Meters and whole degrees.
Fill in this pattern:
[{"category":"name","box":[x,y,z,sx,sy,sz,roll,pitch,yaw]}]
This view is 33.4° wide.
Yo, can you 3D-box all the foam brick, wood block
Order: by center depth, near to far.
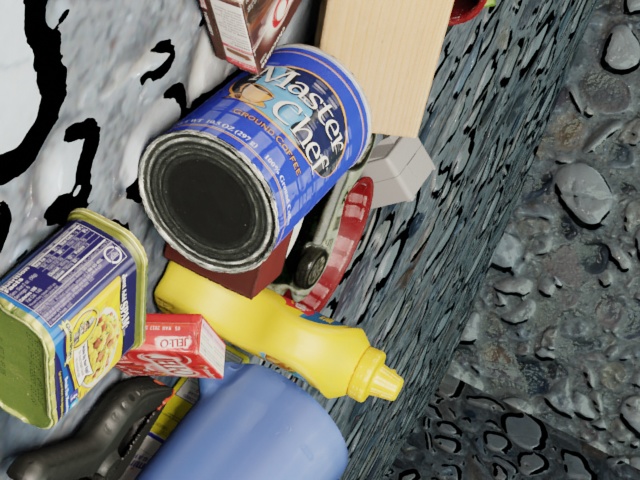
[{"category":"foam brick","box":[-0.065,-0.003,0.773,0.051,0.078,0.053,-41,151,-56]},{"category":"wood block","box":[0.049,-0.186,0.788,0.206,0.090,0.090,101,-5,-45]}]

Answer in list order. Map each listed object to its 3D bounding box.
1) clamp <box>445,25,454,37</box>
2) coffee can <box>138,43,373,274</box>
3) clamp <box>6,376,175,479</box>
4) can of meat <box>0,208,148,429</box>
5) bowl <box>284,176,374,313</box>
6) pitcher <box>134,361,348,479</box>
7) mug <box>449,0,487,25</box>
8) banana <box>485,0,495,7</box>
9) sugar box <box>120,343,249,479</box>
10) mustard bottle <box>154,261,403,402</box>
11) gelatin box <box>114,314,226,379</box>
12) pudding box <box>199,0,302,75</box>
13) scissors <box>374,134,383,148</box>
[{"category":"clamp","box":[0.089,-0.166,1.137,0.171,0.039,0.120,-43,149,-44]},{"category":"coffee can","box":[-0.040,-0.057,0.713,0.140,0.103,0.103,-49,159,-47]},{"category":"clamp","box":[-0.172,0.172,0.775,0.209,0.036,0.165,-46,160,-60]},{"category":"can of meat","box":[-0.146,0.047,0.607,0.083,0.057,0.102,-49,159,-42]},{"category":"bowl","box":[-0.007,0.001,1.043,0.162,0.055,0.162,-57,165,-26]},{"category":"pitcher","box":[-0.087,0.227,0.821,0.242,0.149,0.145,-48,148,-34]},{"category":"mug","box":[0.123,-0.252,0.998,0.117,0.093,0.081,94,20,-47]},{"category":"banana","box":[0.106,-0.211,1.064,0.197,0.070,0.037,-47,126,-43]},{"category":"sugar box","box":[-0.128,0.179,0.939,0.176,0.048,0.093,-49,160,-36]},{"category":"mustard bottle","box":[-0.026,0.071,0.806,0.058,0.192,0.096,-63,166,-5]},{"category":"gelatin box","box":[-0.110,0.075,0.746,0.089,0.073,0.030,72,21,-71]},{"category":"pudding box","box":[-0.032,-0.174,0.668,0.113,0.039,0.090,-60,166,-15]},{"category":"scissors","box":[0.022,-0.088,1.054,0.096,0.016,0.202,-34,-172,3]}]
